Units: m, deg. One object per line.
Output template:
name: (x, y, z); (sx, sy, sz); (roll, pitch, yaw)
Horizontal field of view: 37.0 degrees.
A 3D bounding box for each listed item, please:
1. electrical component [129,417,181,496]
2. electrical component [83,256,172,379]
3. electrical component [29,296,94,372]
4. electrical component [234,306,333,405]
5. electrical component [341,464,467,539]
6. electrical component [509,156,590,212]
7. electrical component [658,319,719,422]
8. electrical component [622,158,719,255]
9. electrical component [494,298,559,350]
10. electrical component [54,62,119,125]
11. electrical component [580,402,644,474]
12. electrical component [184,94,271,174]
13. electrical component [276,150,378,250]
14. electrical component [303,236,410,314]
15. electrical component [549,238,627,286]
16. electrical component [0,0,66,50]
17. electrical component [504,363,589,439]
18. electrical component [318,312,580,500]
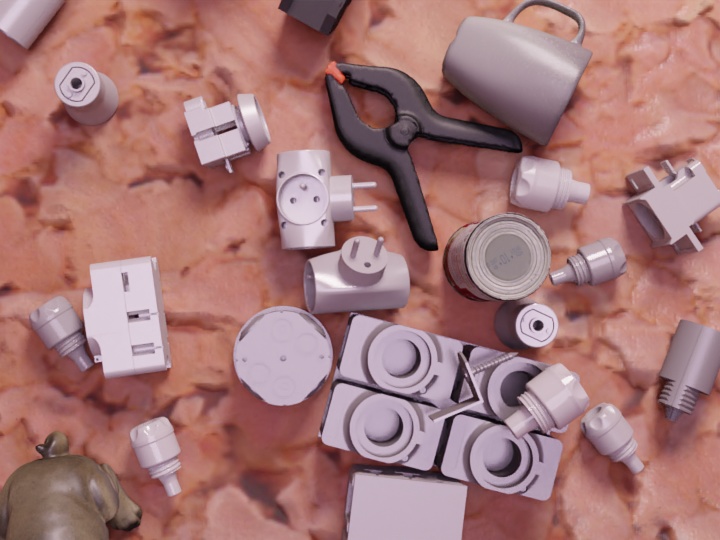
electrical component: (-0.159, 0.150, 0.859); (0.035, 0.035, 0.061); (-21, 93, -4)
electrical component: (-0.185, 0.038, 0.851); (0.056, 0.050, 0.089); (-8, 89, -4)
electrical component: (-0.234, 0.053, 0.855); (0.035, 0.035, 0.061); (-34, 94, -4)
electrical component: (-0.061, 0.069, 0.858); (0.080, 0.051, 0.080); (0, 89, -4)
electrical component: (0.029, 0.236, 0.856); (0.089, 0.062, 0.150); (7, 88, -4)
electrical component: (0.156, -0.068, 0.880); (0.062, 0.043, 0.043); (11, 88, -5)
electrical component: (0.270, 0.086, 0.885); (0.043, 0.043, 0.081); (22, 87, -3)
electrical component: (0.261, -0.055, 0.888); (0.064, 0.042, 0.081); (-34, 92, -6)
electrical component: (0.136, 0.044, 0.865); (0.044, 0.065, 0.044); (0, 89, -4)
electrical component: (-0.217, -0.140, 0.844); (0.044, 0.065, 0.044); (0, 89, -4)
electrical component: (0.211, 0.141, 0.884); (0.035, 0.035, 0.061); (-39, 95, -4)
electrical component: (-0.104, -0.112, 0.862); (0.055, 0.048, 0.066); (-19, 90, 3)
electrical component: (-0.026, -0.057, 0.864); (0.079, 0.044, 0.077); (-3, 89, 4)
electrical component: (0.000, 0.000, 0.845); (0.077, 0.079, 0.044); (-3, 53, -16)
electrical component: (0.186, -0.002, 0.885); (0.061, 0.035, 0.035); (-20, 90, -2)
electrical component: (-0.258, -0.220, 0.854); (0.043, 0.043, 0.081); (37, 87, -3)
electrical component: (0.139, 0.103, 0.813); (0.062, 0.043, 0.043); (-36, 91, -3)
electrical component: (0.070, 0.109, 0.862); (0.186, 0.060, 0.105); (15, 88, -4)
